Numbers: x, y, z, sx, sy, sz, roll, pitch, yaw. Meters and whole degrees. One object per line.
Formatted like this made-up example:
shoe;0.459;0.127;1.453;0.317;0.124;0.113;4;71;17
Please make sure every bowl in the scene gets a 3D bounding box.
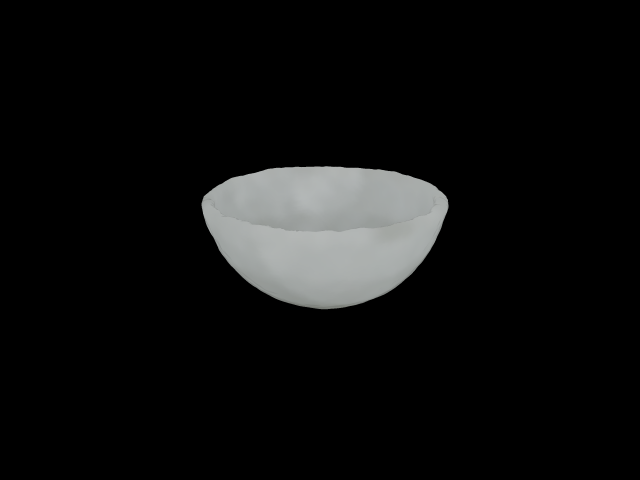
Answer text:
bowl;0.004;0.001;0.400;0.167;0.075;0.167;0;20;0
